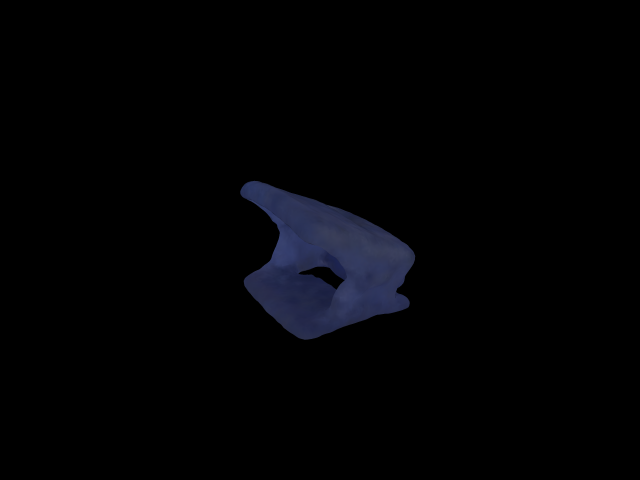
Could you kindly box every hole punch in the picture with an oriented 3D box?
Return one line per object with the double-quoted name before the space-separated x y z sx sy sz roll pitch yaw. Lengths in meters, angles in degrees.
"hole punch" 0.004 0.001 0.400 0.101 0.091 0.108 -14 27 -29
